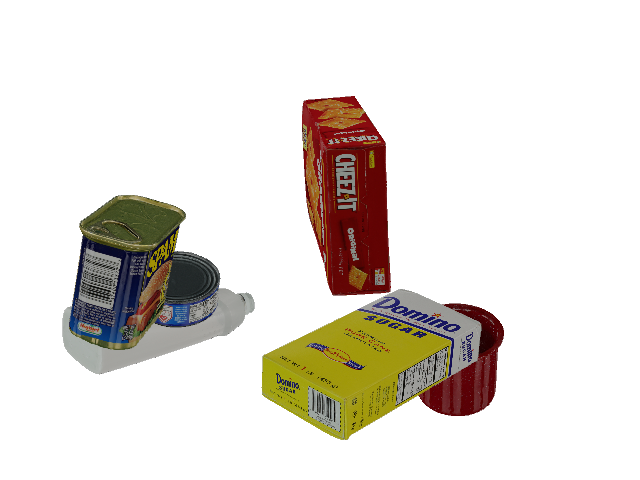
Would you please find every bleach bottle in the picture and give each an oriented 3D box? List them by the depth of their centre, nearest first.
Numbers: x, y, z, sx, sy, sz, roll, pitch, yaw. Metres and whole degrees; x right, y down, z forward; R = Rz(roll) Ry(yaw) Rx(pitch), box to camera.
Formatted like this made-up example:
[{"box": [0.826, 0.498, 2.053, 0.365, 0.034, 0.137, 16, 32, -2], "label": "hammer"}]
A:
[{"box": [-0.198, 0.103, 1.382, 0.250, 0.068, 0.103, -13, 28, -39], "label": "bleach bottle"}]

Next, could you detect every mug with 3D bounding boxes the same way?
[{"box": [0.145, 0.118, 1.093, 0.093, 0.081, 0.117, 19, 40, 31], "label": "mug"}]

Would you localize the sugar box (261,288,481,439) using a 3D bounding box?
[{"box": [0.045, 0.097, 0.888, 0.093, 0.048, 0.175, 24, 35, 37], "label": "sugar box"}]

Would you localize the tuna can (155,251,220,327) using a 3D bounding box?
[{"box": [-0.143, 0.048, 1.059, 0.086, 0.034, 0.086, 5, 34, -3], "label": "tuna can"}]

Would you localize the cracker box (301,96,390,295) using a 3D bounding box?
[{"box": [0.025, -0.055, 1.175, 0.072, 0.164, 0.214, -5, 21, -4], "label": "cracker box"}]

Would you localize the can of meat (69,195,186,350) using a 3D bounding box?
[{"box": [-0.143, 0.022, 0.783, 0.057, 0.084, 0.102, 15, 19, 5], "label": "can of meat"}]
